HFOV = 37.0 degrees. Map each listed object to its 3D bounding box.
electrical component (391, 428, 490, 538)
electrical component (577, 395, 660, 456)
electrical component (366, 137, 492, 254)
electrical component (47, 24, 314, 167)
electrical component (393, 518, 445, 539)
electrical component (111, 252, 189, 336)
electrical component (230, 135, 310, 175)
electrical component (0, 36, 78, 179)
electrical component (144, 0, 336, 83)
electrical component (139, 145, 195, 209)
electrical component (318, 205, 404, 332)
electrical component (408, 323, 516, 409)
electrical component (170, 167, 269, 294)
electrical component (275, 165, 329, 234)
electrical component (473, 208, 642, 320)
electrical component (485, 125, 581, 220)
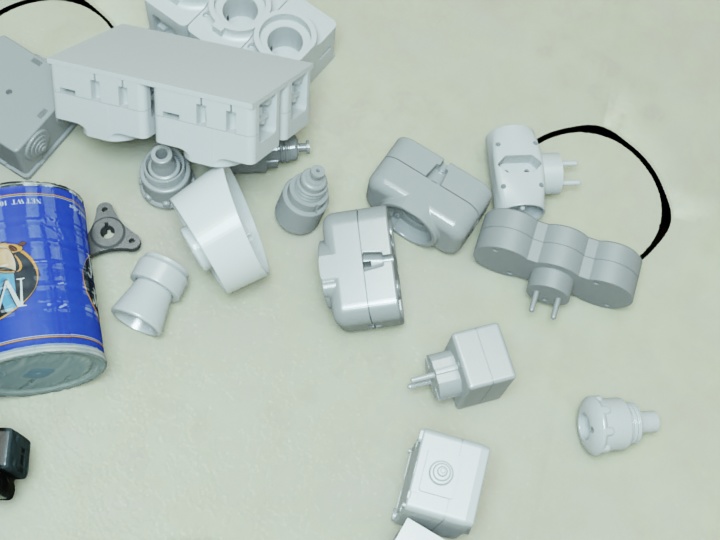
[{"bbox_3d":[0.064,0.161,0.807,0.061,0.096,0.061,16,69,1],"label":"electrical component"},{"bbox_3d":[0.209,0.123,0.862,0.062,0.048,0.048,-2,69,-12],"label":"electrical component"},{"bbox_3d":[0.056,-0.060,0.915,0.095,0.053,0.059,32,70,8],"label":"electrical component"},{"bbox_3d":[-0.146,-0.144,0.886,0.186,0.060,0.105,15,32,19],"label":"electrical component"},{"bbox_3d":[0.086,0.278,0.783,0.186,0.060,0.105,30,69,7],"label":"electrical component"},{"bbox_3d":[-0.169,0.019,0.872,0.045,0.045,0.055,23,69,5],"label":"electrical component"},{"bbox_3d":[-0.083,-0.104,0.929,0.078,0.040,0.040,-4,69,-6],"label":"electrical component"},{"bbox_3d":[-0.296,-0.141,0.922,0.100,0.048,0.099,32,70,8],"label":"electrical component"},{"bbox_3d":[-0.106,-0.219,0.960,0.150,0.061,0.089,36,70,9],"label":"electrical component"},{"bbox_3d":[-0.164,-0.083,0.903,0.048,0.062,0.048,2,69,-4],"label":"electrical component"},{"bbox_3d":[0.000,0.000,0.881,0.059,0.053,0.095,-8,76,6],"label":"electrical component"},{"bbox_3d":[0.076,0.082,0.855,0.077,0.065,0.047,-13,70,-9],"label":"electrical component"},{"bbox_3d":[-0.109,-0.033,0.871,0.064,0.099,0.099,-31,74,-9],"label":"electrical component"},{"bbox_3d":[-0.045,-0.062,0.899,0.040,0.078,0.040,8,60,-15],"label":"electrical component"},{"bbox_3d":[0.161,0.005,0.899,0.138,0.052,0.073,18,68,3],"label":"electrical component"},{"bbox_3d":[0.153,-0.083,0.938,0.079,0.043,0.077,-2,69,-5],"label":"electrical component"}]
